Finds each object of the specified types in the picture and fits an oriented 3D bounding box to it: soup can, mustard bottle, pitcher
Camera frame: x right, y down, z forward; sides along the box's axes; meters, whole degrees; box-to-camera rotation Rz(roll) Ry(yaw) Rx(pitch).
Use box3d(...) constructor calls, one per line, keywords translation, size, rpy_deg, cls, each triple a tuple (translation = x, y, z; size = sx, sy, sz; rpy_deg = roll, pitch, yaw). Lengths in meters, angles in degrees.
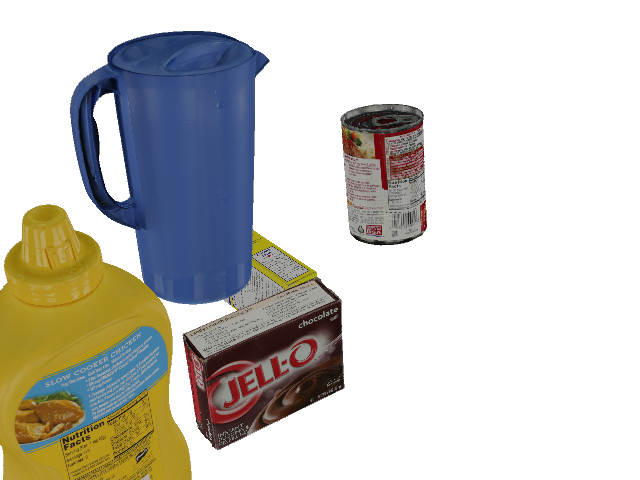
box3d(translation=(0.054, -0.055, 0.888), size=(0.068, 0.102, 0.068), rpy_deg=(-4, 24, 2), cls="soup can")
box3d(translation=(-0.113, 0.067, 0.497), size=(0.096, 0.192, 0.058), rpy_deg=(-27, 43, -31), cls="mustard bottle")
box3d(translation=(-0.132, -0.064, 0.997), size=(0.149, 0.243, 0.145), rpy_deg=(6, 28, 13), cls="pitcher")

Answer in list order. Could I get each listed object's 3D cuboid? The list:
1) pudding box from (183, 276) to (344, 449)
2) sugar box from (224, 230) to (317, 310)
box3d(translation=(-0.038, 0.087, 0.763), size=(0.113, 0.090, 0.039), rpy_deg=(-24, 44, -25), cls="pudding box")
box3d(translation=(-0.073, 0.041, 1.191), size=(0.048, 0.093, 0.176), rpy_deg=(-24, 40, -30), cls="sugar box")
